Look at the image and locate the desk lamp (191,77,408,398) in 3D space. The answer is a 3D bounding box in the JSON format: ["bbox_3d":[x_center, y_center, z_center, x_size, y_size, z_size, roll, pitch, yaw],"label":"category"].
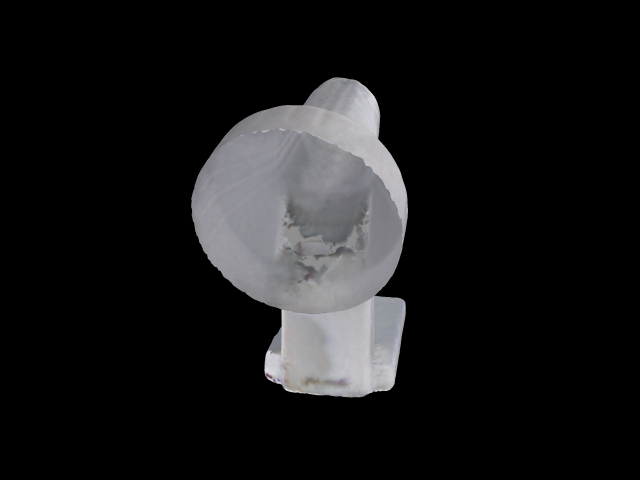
[{"bbox_3d":[0.004,0.001,0.400,0.117,0.214,0.203,4,20,11],"label":"desk lamp"}]
